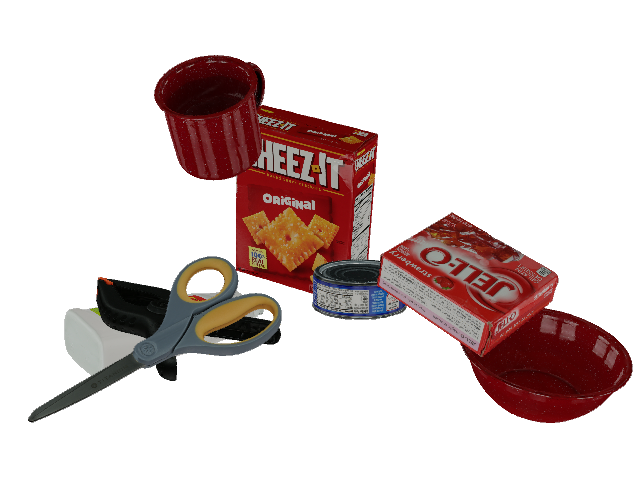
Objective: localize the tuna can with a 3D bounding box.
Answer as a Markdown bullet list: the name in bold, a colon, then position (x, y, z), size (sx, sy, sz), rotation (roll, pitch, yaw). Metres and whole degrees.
- **tuna can**: position (0.035, 0.043, 0.963), size (0.086, 0.034, 0.086), rotation (0, 14, 0)

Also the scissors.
- **scissors**: position (-0.128, 0.067, 0.796), size (0.201, 0.096, 0.016), rotation (-15, -35, -19)

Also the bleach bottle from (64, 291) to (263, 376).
- **bleach bottle**: position (-0.185, 0.103, 1.338), size (0.250, 0.068, 0.103), rotation (-13, 29, -37)

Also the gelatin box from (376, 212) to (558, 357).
- **gelatin box**: position (0.093, 0.025, 0.675), size (0.089, 0.030, 0.073), rotation (33, 45, 31)

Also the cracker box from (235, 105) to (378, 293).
- **cracker box**: position (-0.022, -0.043, 1.329), size (0.164, 0.214, 0.072), rotation (17, 33, 22)

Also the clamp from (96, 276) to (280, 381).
- **clamp**: position (-0.169, 0.086, 1.119), size (0.210, 0.036, 0.164), rotation (19, 20, 28)

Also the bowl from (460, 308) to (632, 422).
- **bowl**: position (0.211, 0.125, 1.019), size (0.162, 0.055, 0.162), rotation (4, 26, -2)

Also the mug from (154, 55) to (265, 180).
- **mug**: position (-0.091, -0.117, 0.984), size (0.093, 0.081, 0.117), rotation (22, 53, 27)
